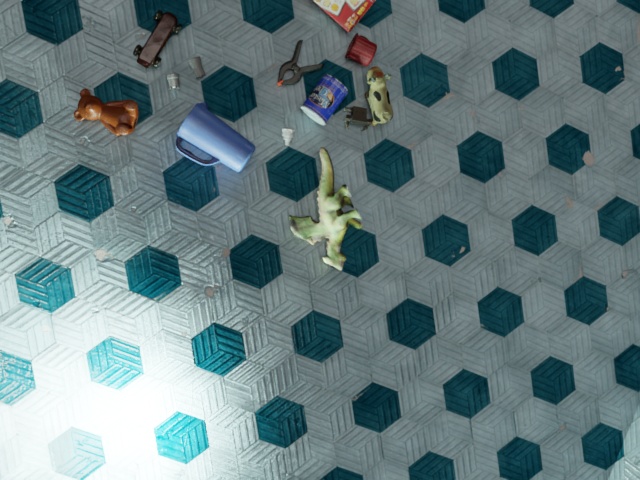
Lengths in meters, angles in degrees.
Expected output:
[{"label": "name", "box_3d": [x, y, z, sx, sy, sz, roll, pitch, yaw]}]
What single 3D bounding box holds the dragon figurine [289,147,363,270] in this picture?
[{"label": "dragon figurine", "box_3d": [0.005, -0.090, 1.784, 0.242, 0.409, 0.123, -27, 5, 3]}]
